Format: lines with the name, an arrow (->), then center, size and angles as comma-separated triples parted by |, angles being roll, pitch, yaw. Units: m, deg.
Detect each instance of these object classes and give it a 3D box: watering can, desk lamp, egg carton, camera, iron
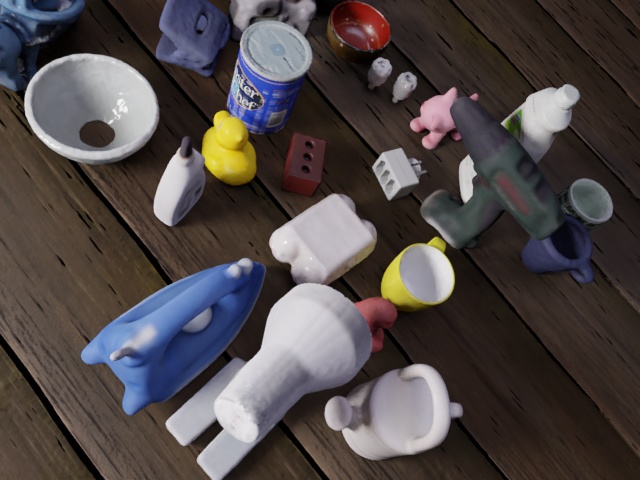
watering can -> 0.093, 0.209, 0.686 | 0.173, 0.194, 0.101 | -19, 74, -24
desk lamp -> -0.057, 0.163, 0.645 | 0.118, 0.213, 0.204 | 45, 61, 5
egg carton -> 0.008, 0.003, 0.819 | 0.150, 0.069, 0.107 | -36, 82, -28
camera -> -0.090, -0.416, 0.954 | 0.143, 0.100, 0.137 | -12, 71, -23
iron -> -0.150, 0.083, 0.690 | 0.259, 0.141, 0.118 | -40, 83, -28

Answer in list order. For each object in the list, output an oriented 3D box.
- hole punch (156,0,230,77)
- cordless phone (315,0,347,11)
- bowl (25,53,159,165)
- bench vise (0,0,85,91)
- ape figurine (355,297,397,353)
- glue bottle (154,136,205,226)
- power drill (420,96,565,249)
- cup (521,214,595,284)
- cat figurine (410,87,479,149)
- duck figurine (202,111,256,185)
hole punch -> -0.192, -0.327, 0.886 | 0.101, 0.091, 0.109 | 17, 63, -11
cordless phone -> 0.012, -0.499, 0.977 | 0.094, 0.185, 0.147 | -27, 78, -26
bowl -> -0.308, -0.167, 0.786 | 0.168, 0.074, 0.167 | 7, 65, -15
bench vise -> -0.381, -0.309, 0.742 | 0.122, 0.219, 0.207 | 12, 64, -13
ape figurine -> 0.075, 0.108, 0.782 | 0.076, 0.092, 0.078 | 35, 61, -1
glue bottle -> -0.176, -0.083, 0.737 | 0.037, 0.173, 0.078 | 37, 61, 0
power drill -> 0.238, -0.077, 0.852 | 0.229, 0.208, 0.076 | 44, 61, 4
cup -> 0.377, 0.027, 0.917 | 0.092, 0.095, 0.117 | -26, 77, -26
cat figurine -> 0.211, -0.210, 0.954 | 0.128, 0.117, 0.067 | -25, 76, -26
duck figurine -> -0.126, -0.137, 0.827 | 0.078, 0.086, 0.104 | -22, 76, -25
